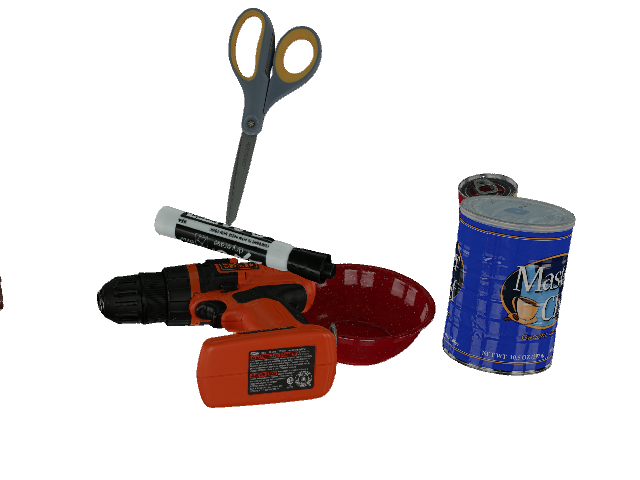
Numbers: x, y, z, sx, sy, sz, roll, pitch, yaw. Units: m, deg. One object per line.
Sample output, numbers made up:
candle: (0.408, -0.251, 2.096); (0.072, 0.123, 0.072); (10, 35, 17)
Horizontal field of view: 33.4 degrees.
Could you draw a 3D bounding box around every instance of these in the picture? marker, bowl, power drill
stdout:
marker: (-0.046, 0.003, 0.660); (0.121, 0.020, 0.020); (16, 5, 19)
bowl: (0.038, 0.084, 1.124); (0.162, 0.055, 0.162); (3, 26, -2)
power drill: (-0.076, 0.065, 0.841); (0.184, 0.057, 0.188); (-5, 21, -15)

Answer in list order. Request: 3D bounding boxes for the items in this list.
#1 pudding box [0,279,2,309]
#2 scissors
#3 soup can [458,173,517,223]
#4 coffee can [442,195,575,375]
pudding box: (-0.337, 0.050, 0.887); (0.114, 0.039, 0.089); (10, 26, 20)
scissors: (-0.044, -0.116, 0.991); (0.096, 0.202, 0.016); (-2, -2, 6)
soup can: (0.196, -0.018, 1.247); (0.068, 0.102, 0.068); (-4, 30, 2)
coffee can: (0.170, 0.039, 0.976); (0.103, 0.140, 0.103); (5, 16, -2)
